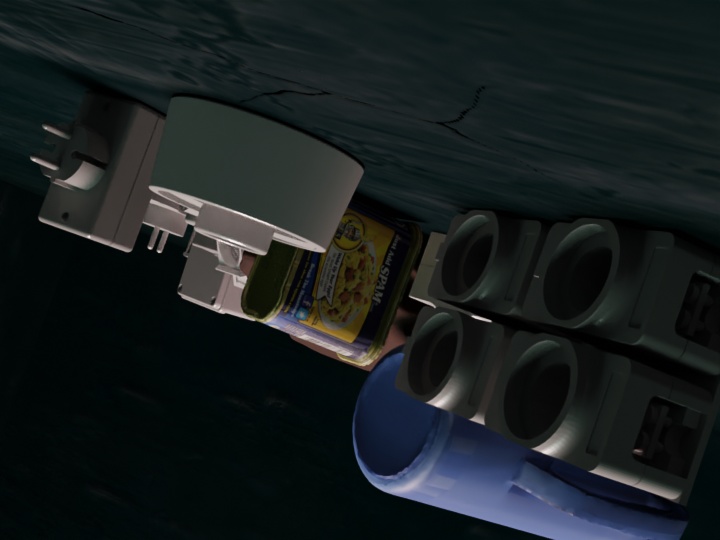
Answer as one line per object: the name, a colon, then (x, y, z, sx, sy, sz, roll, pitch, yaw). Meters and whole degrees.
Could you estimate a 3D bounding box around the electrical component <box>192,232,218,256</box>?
electrical component: (-0.084, -0.024, 1.032, 0.109, 0.056, 0.109, 16, 175, 43)

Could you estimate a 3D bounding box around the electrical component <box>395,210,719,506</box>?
electrical component: (0.092, 0.032, 0.529, 0.060, 0.105, 0.186, 21, 176, -25)

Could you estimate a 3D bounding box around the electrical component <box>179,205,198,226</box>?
electrical component: (-0.104, -0.053, 0.768, 0.076, 0.047, 0.083, 22, 176, -30)

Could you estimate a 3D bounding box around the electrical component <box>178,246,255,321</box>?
electrical component: (-0.145, -0.008, 1.202, 0.056, 0.108, 0.109, 19, 178, -34)

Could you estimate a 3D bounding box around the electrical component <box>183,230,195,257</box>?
electrical component: (-0.114, -0.011, 1.363, 0.186, 0.060, 0.105, 22, 176, -29)

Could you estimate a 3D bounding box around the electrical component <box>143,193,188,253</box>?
electrical component: (-0.158, -0.050, 0.890, 0.052, 0.073, 0.138, 19, 176, 15)

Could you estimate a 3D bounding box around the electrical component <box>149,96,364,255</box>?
electrical component: (-0.059, -0.042, 0.567, 0.108, 0.060, 0.108, 19, 176, 1)

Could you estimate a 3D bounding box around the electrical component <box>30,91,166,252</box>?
electrical component: (-0.159, -0.063, 0.623, 0.047, 0.083, 0.076, 17, 176, 33)

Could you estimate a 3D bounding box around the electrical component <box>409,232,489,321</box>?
electrical component: (0.083, 0.015, 0.715, 0.050, 0.055, 0.089, 23, 175, -43)

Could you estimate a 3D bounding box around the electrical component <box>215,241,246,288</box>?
electrical component: (-0.087, -0.025, 0.909, 0.064, 0.081, 0.042, -13, -163, -33)
